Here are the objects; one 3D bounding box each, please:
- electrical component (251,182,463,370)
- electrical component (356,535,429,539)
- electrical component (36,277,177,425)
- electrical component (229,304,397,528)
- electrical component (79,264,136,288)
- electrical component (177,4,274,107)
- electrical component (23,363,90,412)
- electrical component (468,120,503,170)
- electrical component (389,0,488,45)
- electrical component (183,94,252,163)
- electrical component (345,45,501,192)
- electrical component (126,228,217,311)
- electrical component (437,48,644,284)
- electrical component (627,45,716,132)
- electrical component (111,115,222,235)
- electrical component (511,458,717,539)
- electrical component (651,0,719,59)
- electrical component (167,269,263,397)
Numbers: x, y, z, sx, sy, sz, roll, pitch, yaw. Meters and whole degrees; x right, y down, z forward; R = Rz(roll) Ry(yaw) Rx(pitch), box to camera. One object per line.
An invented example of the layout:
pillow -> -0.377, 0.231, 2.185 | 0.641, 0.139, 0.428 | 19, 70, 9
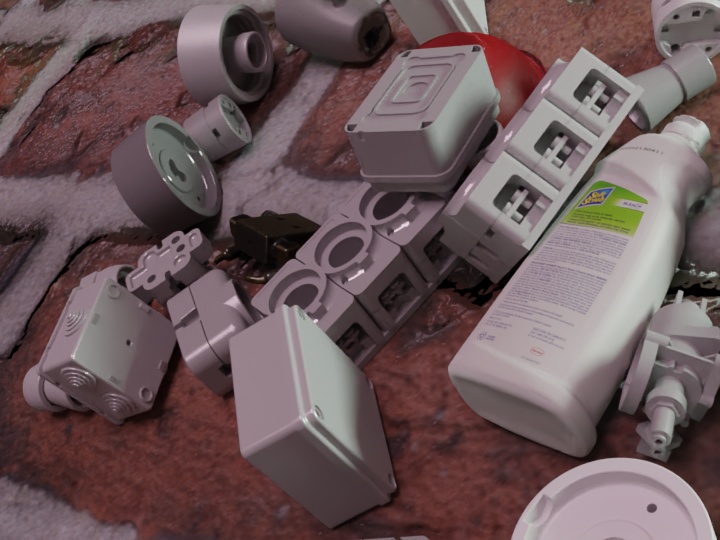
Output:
electrical component -> 0.000, 0.000, 0.822 | 0.150, 0.061, 0.089 | -47, 40, -11
electrical component -> 0.010, 0.194, 0.632 | 0.089, 0.055, 0.050 | -12, 46, 29
electrical component -> -0.204, 0.065, 0.885 | 0.048, 0.100, 0.099 | -21, 40, 39
electrical component -> -0.033, 0.097, 0.717 | 0.056, 0.108, 0.108 | -30, 40, 14
electrical component -> -0.227, 0.024, 0.985 | 0.055, 0.048, 0.066 | -25, 40, 27
electrical component -> -0.130, -0.220, 1.102 | 0.060, 0.108, 0.108 | -1, 52, 29
electrical component -> -0.258, 0.101, 0.934 | 0.055, 0.045, 0.045 | -6, 49, 33
electrical component -> 0.102, -0.089, 0.844 | 0.040, 0.046, 0.040 | -21, 42, 20
electrical component -> 0.066, -0.256, 0.980 | 0.057, 0.113, 0.078 | -23, 42, 23
electrical component -> -0.143, -0.139, 1.072 | 0.047, 0.055, 0.055 | -29, 40, 17
electrical component -> 0.050, -0.113, 0.808 | 0.078, 0.057, 0.113 | 3, 44, 33
electrical component -> -0.154, 0.009, 0.934 | 0.078, 0.057, 0.058 | -34, 39, 5
electrical component -> 0.124, -0.076, 0.767 | 0.150, 0.062, 0.089 | -52, -3, -17
electrical component -> 0.230, -0.138, 0.800 | 0.065, 0.044, 0.044 | -31, 39, 1
electrical component -> -0.188, -0.084, 1.013 | 0.060, 0.108, 0.108 | -29, 40, 20
electrical component -> 0.139, 0.161, 0.563 | 0.108, 0.060, 0.108 | -21, 42, 20
electrical component -> 0.252, -0.193, 0.826 | 0.055, 0.055, 0.047 | -19, 39, 22
electrical component -> -0.111, 0.047, 0.867 | 0.059, 0.053, 0.095 | -35, 39, 4
